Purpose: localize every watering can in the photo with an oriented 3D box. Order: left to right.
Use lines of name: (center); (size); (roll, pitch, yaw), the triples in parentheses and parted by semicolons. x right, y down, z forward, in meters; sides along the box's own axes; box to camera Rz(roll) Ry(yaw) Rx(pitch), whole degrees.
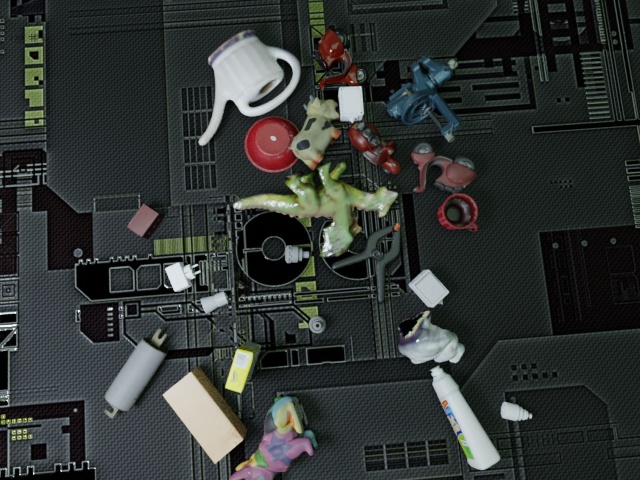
watering can: (-0.223, -0.422, 1.387); (0.349, 0.103, 0.225); (-34, 84, -5)

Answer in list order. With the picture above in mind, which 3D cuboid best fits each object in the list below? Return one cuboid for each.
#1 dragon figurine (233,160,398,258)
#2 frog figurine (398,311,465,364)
dragon figurine: (0.004, -0.068, 1.350); (0.411, 0.122, 0.242); (-22, 92, -3)
frog figurine: (0.282, 0.270, 1.301); (0.159, 0.125, 0.135); (44, 118, -5)
